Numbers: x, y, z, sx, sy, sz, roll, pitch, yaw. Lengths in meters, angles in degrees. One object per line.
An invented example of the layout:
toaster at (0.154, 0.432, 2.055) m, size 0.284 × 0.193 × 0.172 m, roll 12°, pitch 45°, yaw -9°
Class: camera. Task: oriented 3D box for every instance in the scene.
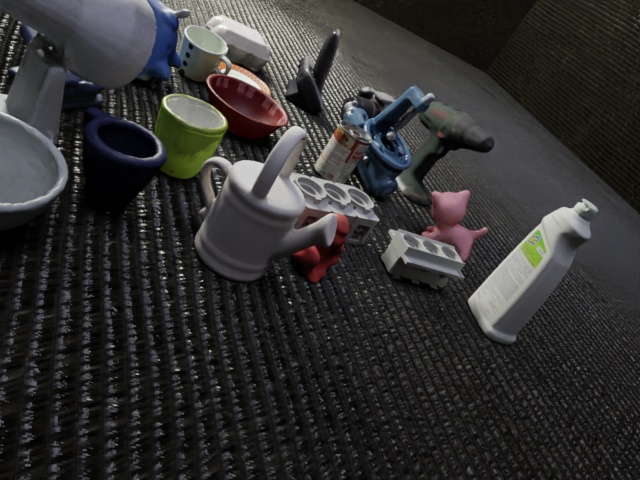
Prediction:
camera at (0.116, -0.320, 1.388) m, size 0.137 × 0.100 × 0.143 m, roll 7°, pitch 38°, yaw -40°

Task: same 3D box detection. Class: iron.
iron at (-0.347, -0.376, 0.952) m, size 0.259 × 0.141 × 0.118 m, roll 26°, pitch 29°, yaw -14°

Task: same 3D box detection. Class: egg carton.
egg carton at (-0.187, -0.449, 1.305) m, size 0.151 × 0.069 × 0.107 m, roll 14°, pitch 34°, yaw -32°

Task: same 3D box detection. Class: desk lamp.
desk lamp at (-0.314, -0.207, 0.651) m, size 0.117 × 0.213 × 0.204 m, roll 46°, pitch 31°, yaw 22°

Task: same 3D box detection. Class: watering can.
watering can at (-0.061, -0.048, 0.687) m, size 0.173 × 0.194 × 0.101 m, roll 25°, pitch 30°, yaw -16°

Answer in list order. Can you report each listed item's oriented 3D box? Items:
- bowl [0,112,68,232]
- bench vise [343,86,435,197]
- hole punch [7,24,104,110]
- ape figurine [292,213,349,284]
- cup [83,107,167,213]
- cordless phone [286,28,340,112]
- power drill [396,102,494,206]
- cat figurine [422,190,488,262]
bowl at (-0.336, -0.058, 0.545) m, size 0.168 × 0.074 × 0.167 m, roll 25°, pitch 29°, yaw -15°
bench vise at (0.114, -0.222, 1.110) m, size 0.207 × 0.219 × 0.122 m, roll 44°, pitch 30°, yaw 18°
hole punch at (-0.353, -0.244, 0.796) m, size 0.101 × 0.091 × 0.109 m, roll 38°, pitch 29°, yaw 8°
ape figurine at (0.007, 0.003, 0.787) m, size 0.078 × 0.092 × 0.076 m, roll 7°, pitch 38°, yaw -40°
cup at (-0.245, -0.088, 0.664) m, size 0.117 × 0.095 × 0.092 m, roll 43°, pitch 30°, yaw 16°
cordless phone at (0.002, -0.398, 1.301) m, size 0.094 × 0.185 × 0.147 m, roll 23°, pitch 30°, yaw -19°
power drill at (0.247, -0.181, 1.195) m, size 0.076 × 0.208 × 0.229 m, roll 15°, pitch 33°, yaw -31°
cat figurine at (0.251, -0.036, 1.071) m, size 0.127 × 0.117 × 0.067 m, roll 38°, pitch 29°, yaw 8°
